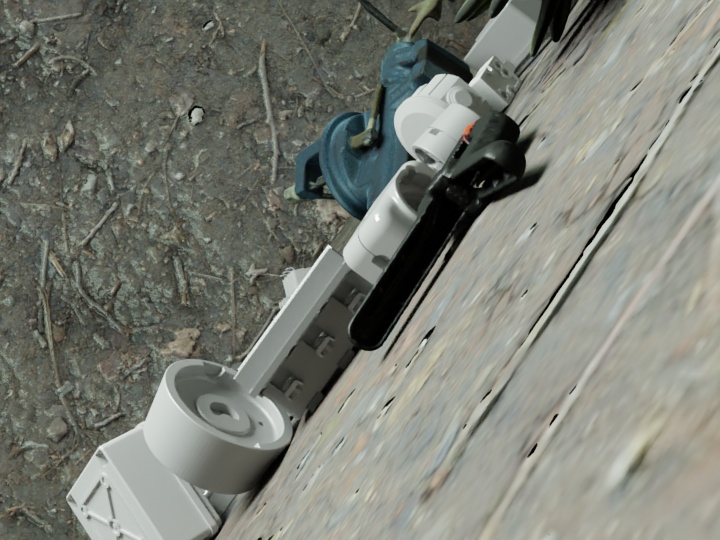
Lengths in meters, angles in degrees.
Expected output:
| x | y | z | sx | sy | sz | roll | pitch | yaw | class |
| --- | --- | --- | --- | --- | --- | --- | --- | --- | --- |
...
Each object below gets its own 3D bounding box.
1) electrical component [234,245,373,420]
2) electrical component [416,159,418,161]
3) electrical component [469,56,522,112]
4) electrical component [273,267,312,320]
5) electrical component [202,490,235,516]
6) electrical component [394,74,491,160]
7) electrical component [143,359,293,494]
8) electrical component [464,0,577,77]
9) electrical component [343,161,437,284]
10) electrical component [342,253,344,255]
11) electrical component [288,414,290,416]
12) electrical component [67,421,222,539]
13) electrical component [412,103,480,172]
| x | y | z | sx | sy | sz | roll | pitch | yaw | class |
| --- | --- | --- | --- | --- | --- | --- | --- | --- | --- |
| -0.034 | 0.049 | 0.825 | 0.121 | 0.063 | 0.078 | -54 | 4 | 2 | electrical component |
| 0.075 | -0.093 | 0.897 | 0.081 | 0.043 | 0.043 | -54 | 4 | -4 | electrical component |
| 0.116 | -0.163 | 1.013 | 0.055 | 0.048 | 0.066 | -40 | 13 | 44 | electrical component |
| -0.049 | 0.028 | 1.102 | 0.079 | 0.063 | 0.121 | -14 | -3 | -9 | electrical component |
| -0.145 | 0.194 | 0.947 | 0.058 | 0.057 | 0.078 | -56 | 4 | -24 | electrical component |
| 0.076 | -0.133 | 0.975 | 0.051 | 0.080 | 0.080 | -51 | 1 | -32 | electrical component |
| -0.113 | 0.125 | 0.822 | 0.060 | 0.108 | 0.108 | -59 | 2 | 18 | electrical component |
| 0.169 | -0.255 | 1.085 | 0.108 | 0.056 | 0.108 | -56 | 4 | -28 | electrical component |
| 0.035 | -0.035 | 0.795 | 0.059 | 0.054 | 0.095 | -51 | 5 | 39 | electrical component |
| 0.000 | 0.000 | 0.987 | 0.081 | 0.043 | 0.043 | -53 | 4 | 16 | electrical component |
| -0.045 | 0.065 | 0.899 | 0.138 | 0.052 | 0.073 | -54 | 4 | 6 | electrical component |
| -0.180 | 0.198 | 0.885 | 0.056 | 0.108 | 0.108 | -25 | -18 | -42 | electrical component |
| 0.077 | -0.098 | 0.846 | 0.047 | 0.055 | 0.055 | -51 | 3 | -6 | electrical component |
